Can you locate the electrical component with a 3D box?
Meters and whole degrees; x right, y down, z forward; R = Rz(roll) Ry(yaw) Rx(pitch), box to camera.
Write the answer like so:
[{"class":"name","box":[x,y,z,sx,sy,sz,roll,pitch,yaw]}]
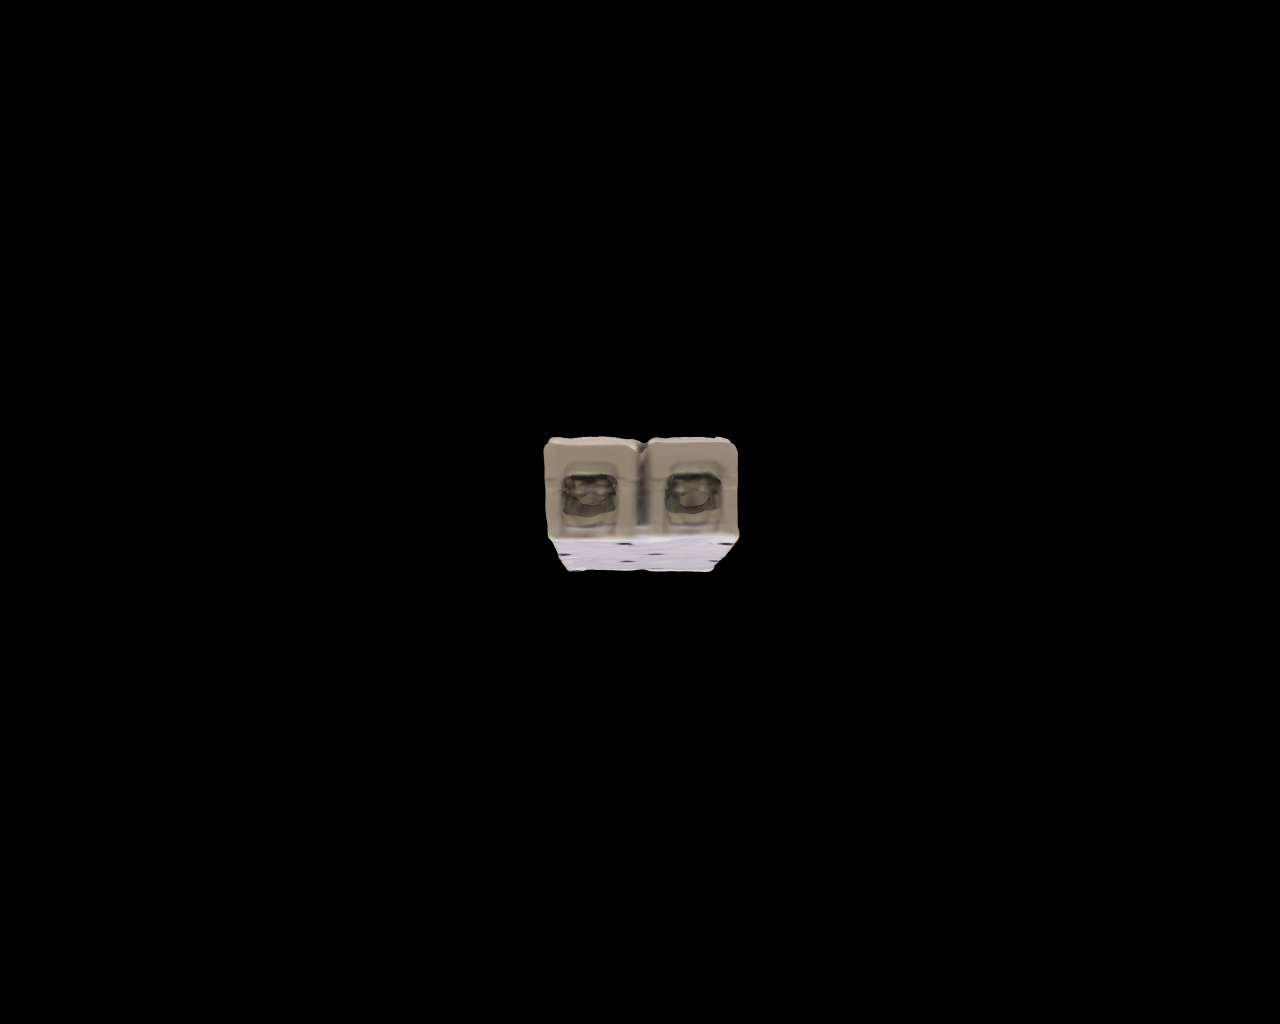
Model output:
[{"class":"electrical component","box":[0.001,-0.003,0.650,0.105,0.060,0.186,0,-9,0]}]
